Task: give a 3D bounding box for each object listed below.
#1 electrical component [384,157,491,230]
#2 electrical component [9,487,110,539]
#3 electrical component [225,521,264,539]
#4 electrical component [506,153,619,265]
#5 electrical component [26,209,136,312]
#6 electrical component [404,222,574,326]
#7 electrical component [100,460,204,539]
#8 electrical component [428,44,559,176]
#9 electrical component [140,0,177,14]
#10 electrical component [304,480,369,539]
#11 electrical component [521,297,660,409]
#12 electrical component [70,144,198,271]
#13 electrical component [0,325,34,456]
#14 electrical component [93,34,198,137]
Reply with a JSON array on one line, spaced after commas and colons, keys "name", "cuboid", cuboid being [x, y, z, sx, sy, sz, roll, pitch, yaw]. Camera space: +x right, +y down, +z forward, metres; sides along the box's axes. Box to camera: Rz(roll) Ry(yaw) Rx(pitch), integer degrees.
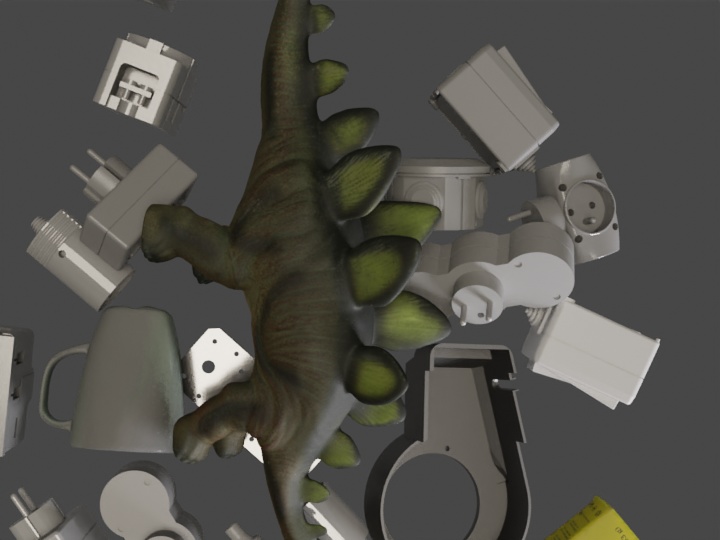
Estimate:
[{"name": "electrical component", "cuboid": [0.056, -0.057, 0.798, 0.080, 0.080, 0.051, 0, 97, -1]}, {"name": "electrical component", "cuboid": [-0.234, 0.195, 0.798, 0.047, 0.083, 0.075, -34, 92, 0]}, {"name": "electrical component", "cuboid": [-0.080, 0.220, 0.827, 0.035, 0.035, 0.061, -41, 89, 0]}, {"name": "electrical component", "cuboid": [0.149, -0.040, 0.813, 0.079, 0.044, 0.077, -18, 92, -16]}, {"name": "electrical component", "cuboid": [-0.214, -0.011, 0.811, 0.081, 0.043, 0.043, 41, 91, -2]}, {"name": "electrical component", "cuboid": [0.086, 0.014, 0.782, 0.138, 0.073, 0.052, -10, 126, 18]}, {"name": "electrical component", "cuboid": [-0.146, 0.212, 0.805, 0.052, 0.073, 0.138, -31, 92, 0]}, {"name": "electrical component", "cuboid": [0.106, -0.116, 0.805, 0.061, 0.061, 0.096, -42, 92, 0]}, {"name": "electrical component", "cuboid": [-0.145, -0.276, 0.780, 0.062, 0.089, 0.150, 22, 91, -2]}, {"name": "electrical component", "cuboid": [-0.015, 0.205, 0.823, 0.043, 0.043, 0.081, -43, 92, 0]}, {"name": "electrical component", "cuboid": [0.165, 0.059, 0.813, 0.096, 0.061, 0.061, 25, 91, -2]}, {"name": "electrical component", "cuboid": [-0.177, -0.058, 0.791, 0.076, 0.047, 0.083, 40, 61, -3]}, {"name": "electrical component", "cuboid": [-0.328, 0.082, 0.802, 0.150, 0.061, 0.089, 6, 92, -2]}, {"name": "electrical component", "cuboid": [-0.153, -0.135, 0.785, 0.050, 0.089, 0.055, 22, 91, -2]}]
